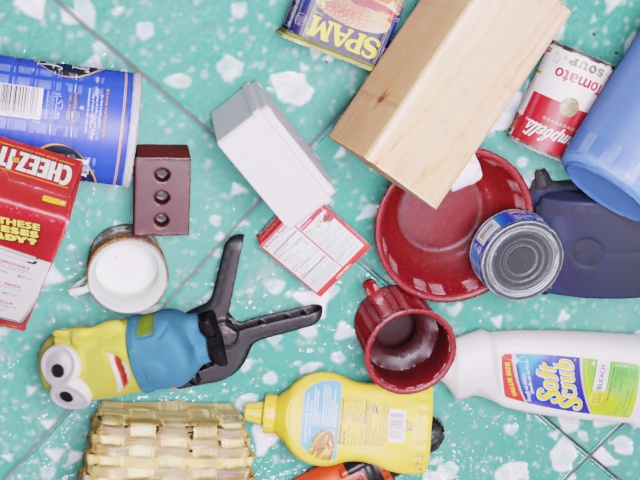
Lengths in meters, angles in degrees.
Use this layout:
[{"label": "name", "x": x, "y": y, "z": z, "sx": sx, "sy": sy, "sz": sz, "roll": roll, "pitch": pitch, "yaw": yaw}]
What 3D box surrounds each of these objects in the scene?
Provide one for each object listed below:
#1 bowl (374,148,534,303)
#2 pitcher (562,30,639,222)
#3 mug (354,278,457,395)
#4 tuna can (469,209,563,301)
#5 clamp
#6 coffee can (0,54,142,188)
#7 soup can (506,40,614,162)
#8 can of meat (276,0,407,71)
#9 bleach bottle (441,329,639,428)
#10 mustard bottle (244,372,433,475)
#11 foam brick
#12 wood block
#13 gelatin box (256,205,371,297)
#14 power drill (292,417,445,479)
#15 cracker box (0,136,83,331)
[{"label": "bowl", "x": 0.126, "y": -0.022, "z": 1.057, "sx": 0.162, "sy": 0.055, "sz": 0.162, "roll": -4, "pitch": 111, "yaw": -10}, {"label": "pitcher", "x": 0.337, "y": -0.136, "z": 0.995, "sx": 0.149, "sy": 0.145, "sz": 0.243, "roll": 37, "pitch": 86, "yaw": -17}, {"label": "mug", "x": 0.075, "y": 0.087, "z": 1.074, "sx": 0.093, "sy": 0.081, "sz": 0.117, "roll": -34, "pitch": 113, "yaw": 2}, {"label": "tuna can", "x": 0.191, "y": 0.015, "z": 1.034, "sx": 0.086, "sy": 0.034, "sz": 0.086, "roll": -4, "pitch": 111, "yaw": -10}, {"label": "clamp", "x": -0.083, "y": 0.090, "z": 1.064, "sx": 0.120, "sy": 0.039, "sz": 0.172, "roll": 36, "pitch": 106, "yaw": -4}, {"label": "coffee can", "x": -0.231, "y": -0.104, "z": 0.931, "sx": 0.140, "sy": 0.103, "sz": 0.103, "roll": 6, "pitch": 109, "yaw": -13}, {"label": "soup can", "x": 0.232, "y": -0.133, "z": 1.031, "sx": 0.068, "sy": 0.068, "sz": 0.102, "roll": 19, "pitch": 105, "yaw": -17}, {"label": "can of meat", "x": 0.023, "y": -0.208, "z": 0.968, "sx": 0.102, "sy": 0.057, "sz": 0.084, "roll": 18, "pitch": 103, "yaw": -18}, {"label": "bleach bottle", "x": 0.231, "y": 0.146, "z": 1.138, "sx": 0.250, "sy": 0.068, "sz": 0.102, "roll": 3, "pitch": 109, "yaw": -10}, {"label": "mustard bottle", "x": 0.018, "y": 0.185, "z": 1.097, "sx": 0.191, "sy": 0.058, "sz": 0.096, "roll": 5, "pitch": 83, "yaw": 2}, {"label": "foam brick", "x": -0.148, "y": -0.047, "z": 0.997, "sx": 0.053, "sy": 0.051, "sz": 0.078, "roll": -1, "pitch": 110, "yaw": -11}, {"label": "wood block", "x": 0.111, "y": -0.145, "z": 0.940, "sx": 0.090, "sy": 0.091, "sz": 0.206, "roll": 33, "pitch": 93, "yaw": -28}, {"label": "gelatin box", "x": -0.007, "y": 0.001, "z": 1.054, "sx": 0.089, "sy": 0.030, "sz": 0.073, "roll": 41, "pitch": 99, "yaw": -21}, {"label": "power drill", "x": 0.077, "y": 0.296, "z": 1.167, "sx": 0.184, "sy": 0.057, "sz": 0.187, "roll": -26, "pitch": 111, "yaw": 0}, {"label": "cracker box", "x": -0.307, "y": -0.012, "z": 0.910, "sx": 0.164, "sy": 0.072, "sz": 0.214, "roll": 17, "pitch": 145, "yaw": -16}]
